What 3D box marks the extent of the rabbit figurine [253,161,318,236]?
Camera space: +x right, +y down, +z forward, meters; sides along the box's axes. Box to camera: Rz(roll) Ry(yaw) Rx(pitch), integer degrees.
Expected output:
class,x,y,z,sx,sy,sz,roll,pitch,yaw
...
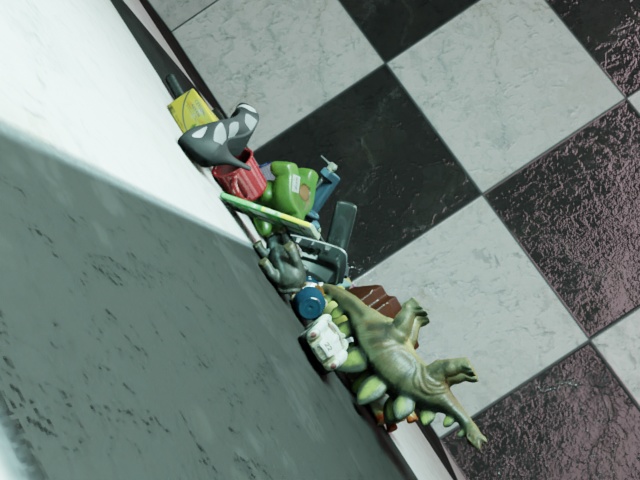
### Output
class,x,y,z,sx,sy,sz,roll,pitch,yaw
rabbit figurine,-0.099,-0.088,1.192,0.121,0.170,0.159,-3,92,-54

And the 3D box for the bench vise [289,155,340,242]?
class,x,y,z,sx,sy,sz,roll,pitch,yaw
bench vise,-0.025,-0.084,1.325,0.223,0.240,0.129,26,16,-47

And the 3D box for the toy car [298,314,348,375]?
class,x,y,z,sx,sy,sz,roll,pitch,yaw
toy car,0.011,0.165,0.877,0.073,0.056,0.201,56,1,4

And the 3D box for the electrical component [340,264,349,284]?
class,x,y,z,sx,sy,sz,roll,pitch,yaw
electrical component,0.004,0.070,1.348,0.115,0.134,0.058,55,46,-77

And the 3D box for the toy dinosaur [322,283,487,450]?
class,x,y,z,sx,sy,sz,roll,pitch,yaw
toy dinosaur,0.120,0.195,0.971,0.472,0.198,0.105,49,-5,43

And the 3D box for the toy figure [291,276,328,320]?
class,x,y,z,sx,sy,sz,roll,pitch,yaw
toy figure,-0.023,0.106,1.016,0.064,0.058,0.154,39,6,-9

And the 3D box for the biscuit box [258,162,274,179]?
class,x,y,z,sx,sy,sz,roll,pitch,yaw
biscuit box,-0.128,-0.119,1.534,0.059,0.063,0.202,-12,-75,48

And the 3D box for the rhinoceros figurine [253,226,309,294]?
class,x,y,z,sx,sy,sz,roll,pitch,yaw
rhinoceros figurine,-0.063,0.036,0.988,0.112,0.073,0.190,54,2,-19

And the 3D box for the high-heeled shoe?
class,x,y,z,sx,sy,sz,roll,pitch,yaw
high-heeled shoe,-0.195,-0.213,1.017,0.145,0.086,0.249,22,34,-28

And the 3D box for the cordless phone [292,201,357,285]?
class,x,y,z,sx,sy,sz,roll,pitch,yaw
cordless phone,-0.003,-0.004,1.152,0.147,0.184,0.088,15,-1,14

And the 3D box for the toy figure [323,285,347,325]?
class,x,y,z,sx,sy,sz,roll,pitch,yaw
toy figure,0.012,0.135,1.205,0.082,0.089,0.180,59,-9,-31

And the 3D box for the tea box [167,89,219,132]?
class,x,y,z,sx,sy,sz,roll,pitch,yaw
tea box,-0.241,-0.231,1.135,0.098,0.068,0.169,57,2,13

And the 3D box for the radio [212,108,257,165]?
class,x,y,z,sx,sy,sz,roll,pitch,yaw
radio,-0.216,-0.208,1.357,0.131,0.073,0.229,56,1,42

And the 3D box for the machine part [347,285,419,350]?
class,x,y,z,sx,sy,sz,roll,pitch,yaw
machine part,0.122,0.213,1.274,0.201,0.087,0.201,-14,-77,59

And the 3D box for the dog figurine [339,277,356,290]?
class,x,y,z,sx,sy,sz,roll,pitch,yaw
dog figurine,0.082,0.205,1.543,0.219,0.108,0.191,60,2,22

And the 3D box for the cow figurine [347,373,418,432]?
class,x,y,z,sx,sy,sz,roll,pitch,yaw
cow figurine,0.124,0.303,1.080,0.194,0.085,0.127,51,11,-54
